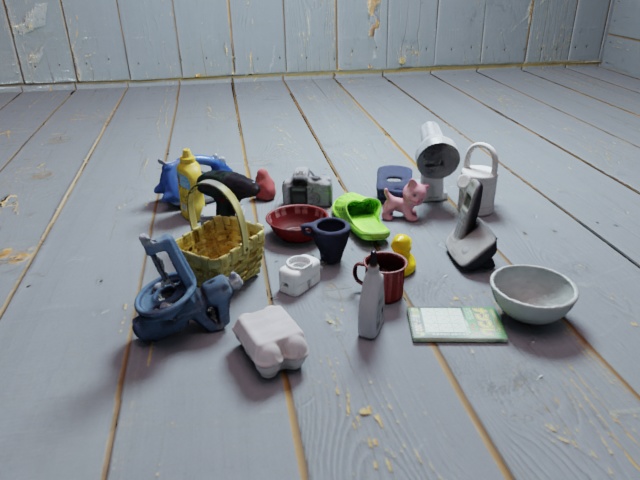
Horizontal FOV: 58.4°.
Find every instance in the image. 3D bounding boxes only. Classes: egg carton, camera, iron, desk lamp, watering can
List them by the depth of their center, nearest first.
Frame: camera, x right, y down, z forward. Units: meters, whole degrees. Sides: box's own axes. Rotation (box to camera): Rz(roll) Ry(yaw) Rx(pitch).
[{"bbox_3d":[-0.088,0.179,1.028,0.107,0.069,0.149,-15,31,-25],"label":"egg carton"},{"bbox_3d":[0.431,-0.167,1.557,0.100,0.194,0.173,9,29,17],"label":"watering can"},{"bbox_3d":[0.319,-0.219,1.636,0.118,0.214,0.203,-1,27,-1],"label":"desk lamp"},{"bbox_3d":[-0.033,-0.166,1.662,0.143,0.101,0.137,1,27,3],"label":"camera"},{"bbox_3d":[-0.350,-0.189,1.666,0.259,0.141,0.118,-16,31,-28],"label":"iron"}]

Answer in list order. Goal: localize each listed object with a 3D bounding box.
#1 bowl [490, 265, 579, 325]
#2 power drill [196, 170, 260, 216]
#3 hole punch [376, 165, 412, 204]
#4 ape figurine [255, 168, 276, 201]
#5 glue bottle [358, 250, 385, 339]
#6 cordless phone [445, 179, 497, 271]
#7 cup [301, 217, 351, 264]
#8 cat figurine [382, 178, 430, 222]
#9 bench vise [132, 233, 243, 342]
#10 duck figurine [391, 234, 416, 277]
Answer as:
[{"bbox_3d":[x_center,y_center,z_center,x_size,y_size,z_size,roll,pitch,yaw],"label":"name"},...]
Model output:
[{"bbox_3d":[0.418,0.118,1.134,0.167,0.075,0.167,0,27,0],"label":"bowl"},{"bbox_3d":[-0.211,-0.070,1.360,0.076,0.208,0.228,-24,35,-37],"label":"power drill"},{"bbox_3d":[0.217,-0.160,1.658,0.108,0.091,0.101,2,27,5],"label":"hole punch"},{"bbox_3d":[-0.164,-0.166,1.673,0.078,0.092,0.076,-15,31,-26],"label":"ape figurine"},{"bbox_3d":[0.099,0.096,1.073,0.037,0.173,0.078,10,29,19],"label":"glue bottle"},{"bbox_3d":[0.353,-0.036,1.313,0.094,0.185,0.147,-5,28,-8],"label":"cordless phone"},{"bbox_3d":[0.012,0.005,1.337,0.117,0.095,0.092,5,28,11],"label":"cup"},{"bbox_3d":[0.231,-0.115,1.541,0.127,0.118,0.067,2,27,4],"label":"cat figurine"},{"bbox_3d":[-0.258,0.072,1.073,0.208,0.220,0.121,-22,34,-35],"label":"bench vise"},{"bbox_3d":[0.179,0.030,1.295,0.077,0.086,0.105,16,31,28],"label":"duck figurine"}]
